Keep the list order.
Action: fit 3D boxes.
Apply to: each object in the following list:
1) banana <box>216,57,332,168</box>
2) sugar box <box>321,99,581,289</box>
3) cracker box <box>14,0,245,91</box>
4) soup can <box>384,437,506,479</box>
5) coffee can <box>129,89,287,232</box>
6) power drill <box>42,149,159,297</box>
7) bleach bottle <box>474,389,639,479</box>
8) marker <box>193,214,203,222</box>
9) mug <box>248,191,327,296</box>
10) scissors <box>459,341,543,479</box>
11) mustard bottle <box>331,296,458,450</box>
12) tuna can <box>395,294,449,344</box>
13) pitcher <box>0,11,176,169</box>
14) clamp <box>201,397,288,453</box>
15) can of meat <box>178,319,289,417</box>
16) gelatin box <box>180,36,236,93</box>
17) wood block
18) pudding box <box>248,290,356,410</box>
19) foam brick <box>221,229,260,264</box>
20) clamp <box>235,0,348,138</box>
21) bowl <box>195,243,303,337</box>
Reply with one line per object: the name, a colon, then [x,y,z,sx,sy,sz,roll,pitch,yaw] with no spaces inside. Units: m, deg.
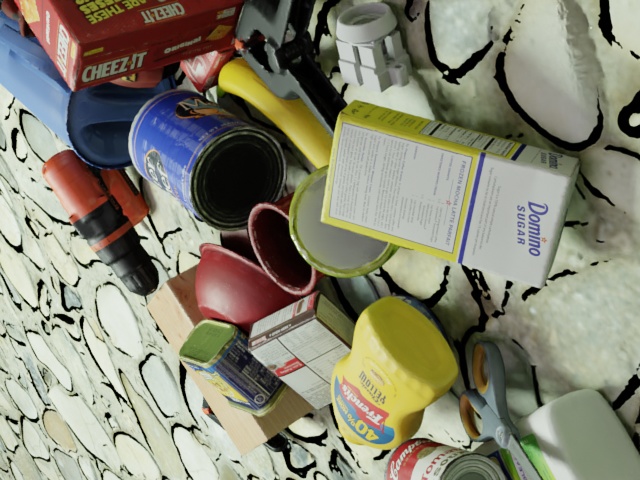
banana: [-0.035,-0.118,0.982,0.198,0.037,0.069,41,166,32]
sugar box: [0.093,-0.036,0.785,0.176,0.048,0.093,17,119,15]
cracker box: [-0.194,-0.247,0.954,0.214,0.163,0.072,56,149,21]
soup can: [0.106,0.208,0.907,0.068,0.068,0.102,64,160,-7]
coffee can: [-0.110,-0.080,1.031,0.140,0.102,0.103,34,141,50]
power drill: [-0.240,-0.031,1.229,0.184,0.057,0.188,58,-179,-13]
bleach bottle: [0.175,0.215,0.920,0.102,0.068,0.251,65,152,18]
marker: [-0.118,-0.032,1.119,0.020,0.020,0.121,64,-178,-6]
mug: [-0.007,0.001,0.990,0.093,0.081,0.117,37,141,32]
scissors: [0.150,0.136,0.855,0.202,0.016,0.096,-169,83,-79]
mustard bottle: [0.055,0.137,0.968,0.096,0.058,0.192,47,146,18]
tuna can: [0.080,0.094,0.989,0.086,0.033,0.086,35,140,35]
pitcher: [-0.282,-0.187,1.177,0.243,0.144,0.149,33,138,41]
clamp: [-0.099,0.217,1.333,0.120,0.039,0.172,64,154,4]
can of meat: [-0.089,0.128,1.088,0.084,0.057,0.102,44,161,-22]
gelatin box: [-0.122,-0.199,1.040,0.089,0.030,0.073,56,149,9]
wood block: [-0.097,0.128,1.211,0.206,0.090,0.090,56,148,6]
pudding box: [-0.001,0.109,1.037,0.090,0.039,0.113,-29,124,28]
foam brick: [-0.069,-0.017,1.090,0.051,0.052,0.078,21,131,45]
clamp: [-0.025,-0.165,0.880,0.210,0.036,0.164,40,151,55]
bowl: [-0.073,0.073,1.105,0.162,0.055,0.162,32,163,10]
